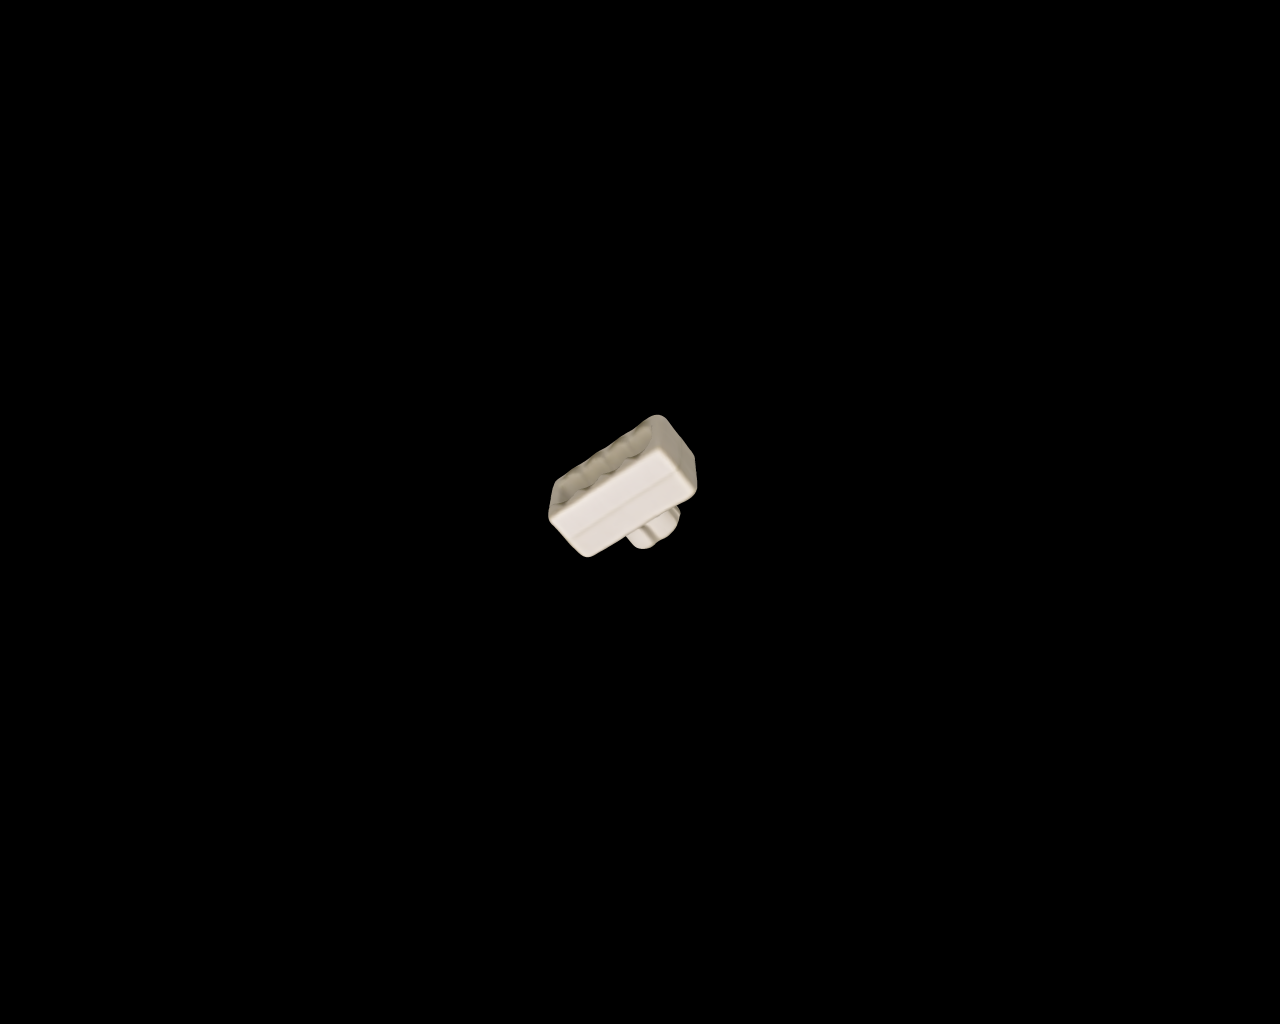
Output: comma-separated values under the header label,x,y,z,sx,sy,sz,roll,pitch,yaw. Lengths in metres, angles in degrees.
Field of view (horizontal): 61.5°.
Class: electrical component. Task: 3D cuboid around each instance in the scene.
label,x,y,z,sx,sy,sz,roll,pitch,yaw
electrical component,0.001,-0.003,0.650,0.083,0.075,0.047,-32,26,18
